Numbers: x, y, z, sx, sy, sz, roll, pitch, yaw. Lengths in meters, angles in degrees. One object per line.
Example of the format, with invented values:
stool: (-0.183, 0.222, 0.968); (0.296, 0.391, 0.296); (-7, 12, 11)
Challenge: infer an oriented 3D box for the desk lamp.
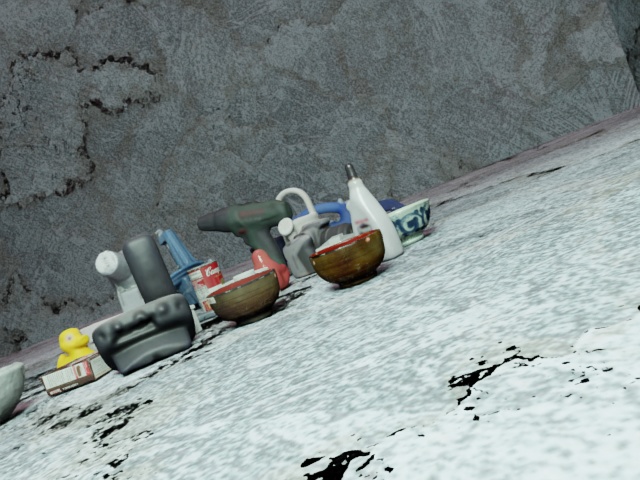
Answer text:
desk lamp: (-0.457, 0.122, 1.381); (0.118, 0.213, 0.203); (-22, 3, 1)

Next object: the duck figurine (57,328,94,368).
duck figurine: (-0.460, 0.209, 1.074); (0.104, 0.086, 0.078); (-20, 4, 33)

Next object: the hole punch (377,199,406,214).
hole punch: (0.141, -0.040, 1.184); (0.109, 0.091, 0.101); (-23, 3, -21)

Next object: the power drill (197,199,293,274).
power drill: (-0.158, 0.007, 1.347); (0.229, 0.208, 0.076); (-21, 3, 13)

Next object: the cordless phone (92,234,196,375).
cordless phone: (-0.280, 0.095, 0.865); (0.148, 0.185, 0.094); (-23, 4, -22)

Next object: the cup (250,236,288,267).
cup: (-0.113, 0.044, 1.453); (0.091, 0.095, 0.118); (-20, 4, 28)

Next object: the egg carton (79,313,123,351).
egg carton: (-0.461, 0.209, 1.229); (0.150, 0.069, 0.107); (-21, 3, 21)

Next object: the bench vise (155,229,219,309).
bench vise: (-0.311, 0.060, 1.384); (0.207, 0.220, 0.122); (-20, 4, 27)

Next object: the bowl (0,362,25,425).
bowl: (-0.505, 0.246, 0.832); (0.167, 0.075, 0.167); (-22, 3, 2)

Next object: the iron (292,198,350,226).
iron: (0.025, -0.043, 1.590); (0.258, 0.141, 0.118); (-22, 3, -10)

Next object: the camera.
camera: (0.011, 0.004, 1.225); (0.136, 0.101, 0.143); (-19, 4, 40)

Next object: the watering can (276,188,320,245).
watering can: (-0.045, -0.031, 1.361); (0.101, 0.194, 0.173); (-22, 3, -2)

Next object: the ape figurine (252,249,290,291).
ape figurine: (-0.104, 0.061, 1.123); (0.077, 0.092, 0.076); (-21, 3, 6)

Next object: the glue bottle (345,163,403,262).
glue bottle: (0.077, -0.046, 0.957); (0.037, 0.173, 0.078); (-25, 4, -42)
